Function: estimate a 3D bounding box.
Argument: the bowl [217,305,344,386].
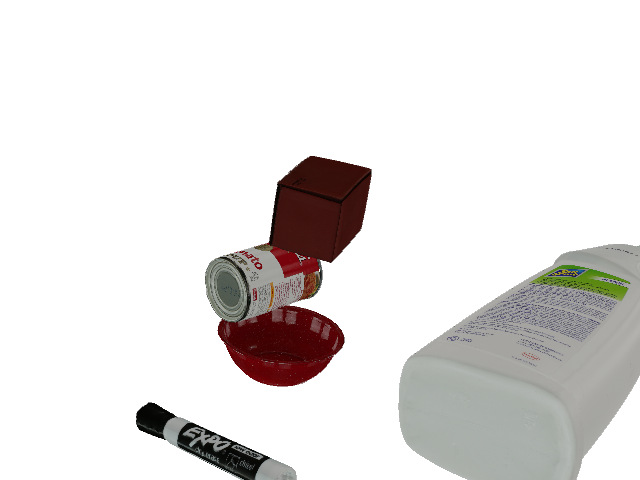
[{"bbox_3d":[-0.052,0.140,1.362,0.162,0.055,0.162,5,22,-2],"label":"bowl"}]

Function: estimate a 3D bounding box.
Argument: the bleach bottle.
[{"bbox_3d":[0.150,0.056,0.618,0.103,0.068,0.250,15,27,34],"label":"bleach bottle"}]

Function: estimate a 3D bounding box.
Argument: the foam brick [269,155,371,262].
[{"bbox_3d":[0.001,-0.026,0.809,0.053,0.051,0.078,15,25,15],"label":"foam brick"}]

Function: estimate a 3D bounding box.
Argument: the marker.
[{"bbox_3d":[-0.065,0.122,0.629,0.121,0.020,0.020,16,10,37],"label":"marker"}]

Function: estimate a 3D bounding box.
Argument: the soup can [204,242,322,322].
[{"bbox_3d":[-0.058,0.038,1.074,0.102,0.068,0.069,-16,11,-43],"label":"soup can"}]
